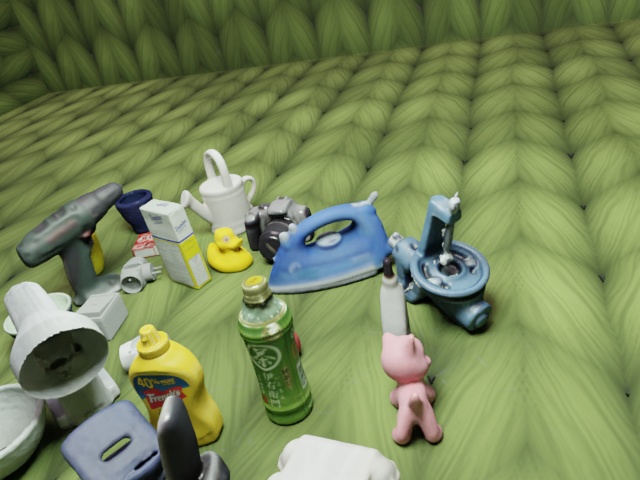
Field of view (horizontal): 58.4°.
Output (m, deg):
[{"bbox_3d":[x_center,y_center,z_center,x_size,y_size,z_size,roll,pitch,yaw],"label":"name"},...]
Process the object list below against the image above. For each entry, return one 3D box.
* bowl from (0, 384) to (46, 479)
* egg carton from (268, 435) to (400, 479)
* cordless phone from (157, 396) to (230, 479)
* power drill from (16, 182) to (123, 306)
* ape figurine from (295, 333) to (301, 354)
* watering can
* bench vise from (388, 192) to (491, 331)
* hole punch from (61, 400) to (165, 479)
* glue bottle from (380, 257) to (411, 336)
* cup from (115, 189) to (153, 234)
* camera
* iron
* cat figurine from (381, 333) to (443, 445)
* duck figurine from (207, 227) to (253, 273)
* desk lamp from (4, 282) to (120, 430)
[{"bbox_3d":[-0.462,0.288,0.812,0.167,0.075,0.167,-9,29,5],"label":"bowl"},{"bbox_3d":[0.012,0.284,0.649,0.150,0.069,0.107,3,32,24],"label":"egg carton"},{"bbox_3d":[-0.153,0.273,0.611,0.094,0.185,0.147,-10,29,3],"label":"cordless phone"},{"bbox_3d":[-0.471,0.017,1.151,0.230,0.209,0.075,-34,36,-33],"label":"power drill"},{"bbox_3d":[-0.072,0.147,0.896,0.075,0.092,0.078,10,36,34],"label":"ape figurine"},{"bbox_3d":[-0.227,-0.109,1.297,0.100,0.194,0.173,11,36,34],"label":"watering can"},{"bbox_3d":[0.169,0.020,0.898,0.206,0.220,0.122,15,39,39],"label":"bench vise"},{"bbox_3d":[-0.257,0.277,0.739,0.100,0.091,0.109,17,40,41],"label":"hole punch"},{"bbox_3d":[0.108,0.099,0.832,0.037,0.173,0.078,-5,30,13],"label":"glue bottle"},{"bbox_3d":[-0.454,-0.067,1.410,0.117,0.095,0.092,11,36,35],"label":"cup"},{"bbox_3d":[-0.098,-0.023,1.195,0.143,0.101,0.137,-3,31,16],"label":"camera"},{"bbox_3d":[0.010,0.004,1.067,0.258,0.142,0.118,-18,30,-10],"label":"iron"},{"bbox_3d":[0.115,0.179,0.745,0.067,0.118,0.127,-9,29,5],"label":"cat figurine"},{"bbox_3d":[-0.194,0.013,1.181,0.104,0.086,0.078,9,36,33],"label":"duck figurine"},{"bbox_3d":[-0.384,0.173,0.842,0.118,0.214,0.202,-30,34,-29],"label":"desk lamp"}]
